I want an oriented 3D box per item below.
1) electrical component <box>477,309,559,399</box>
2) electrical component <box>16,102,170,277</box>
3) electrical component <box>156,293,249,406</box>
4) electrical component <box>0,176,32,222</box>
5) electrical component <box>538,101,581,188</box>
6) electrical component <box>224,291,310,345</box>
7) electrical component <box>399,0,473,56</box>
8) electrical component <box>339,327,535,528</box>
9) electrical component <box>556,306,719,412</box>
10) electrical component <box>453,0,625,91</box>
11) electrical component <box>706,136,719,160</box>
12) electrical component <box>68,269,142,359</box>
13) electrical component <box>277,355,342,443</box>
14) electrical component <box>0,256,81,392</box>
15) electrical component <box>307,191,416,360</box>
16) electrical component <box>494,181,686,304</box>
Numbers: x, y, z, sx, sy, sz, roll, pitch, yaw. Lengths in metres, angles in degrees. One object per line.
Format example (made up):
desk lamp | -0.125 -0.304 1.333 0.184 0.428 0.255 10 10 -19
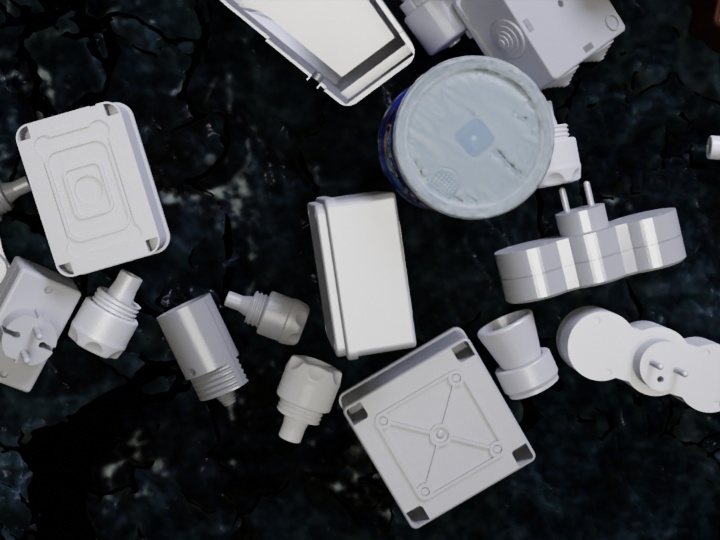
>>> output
electrical component | 0.119 0.063 0.806 0.045 0.045 0.055 -25 97 -1
electrical component | -0.189 -0.058 0.771 0.078 0.057 0.113 -16 96 -2
electrical component | -0.113 0.062 0.793 0.043 0.043 0.081 -25 96 -1
electrical component | -0.268 -0.050 0.779 0.061 0.035 0.035 -25 96 -4
electrical component | 0.138 -0.093 0.795 0.043 0.043 0.062 -11 94 -2
electrical component | -0.070 0.031 0.798 0.061 0.035 0.035 20 94 -3
electrical component | 0.048 -0.193 0.782 0.040 0.040 0.078 -37 96 0
electrical component | 0.056 0.116 0.801 0.109 0.056 0.108 -30 96 0
electrical component | 0.220 0.068 0.798 0.138 0.073 0.052 16 94 -5
electrical component | 0.130 -0.181 0.766 0.100 0.048 0.099 -37 97 -27
electrical component | 0.292 -0.089 0.804 0.062 0.048 0.048 5 95 3
electrical component | -0.182 0.030 0.787 0.043 0.043 0.062 29 91 -5
electrical component | -0.042 0.097 0.801 0.043 0.043 0.062 20 94 -5
electrical component | -0.237 0.044 0.763 0.047 0.076 0.083 27 93 -29
electrical component | 0.000 0.000 0.762 0.056 0.109 0.108 -9 95 -5
electrical component | 0.167 -0.028 0.797 0.138 0.052 0.073 -15 96 -2
